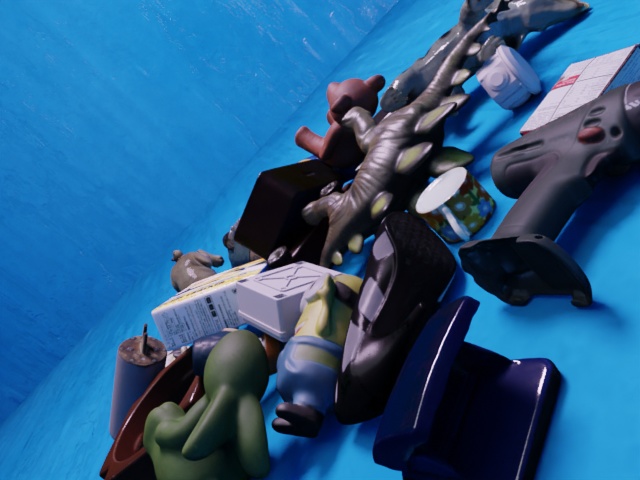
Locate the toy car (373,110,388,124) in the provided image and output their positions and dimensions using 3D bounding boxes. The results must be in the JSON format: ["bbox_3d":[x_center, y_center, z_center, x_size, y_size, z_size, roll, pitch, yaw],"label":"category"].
[{"bbox_3d":[0.146,-0.254,1.100,0.201,0.056,0.074,-45,24,9],"label":"toy car"}]

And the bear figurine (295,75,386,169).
[{"bbox_3d":[0.033,-0.212,0.912,0.120,0.132,0.195,-39,-23,-17],"label":"bear figurine"}]

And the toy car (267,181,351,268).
[{"bbox_3d":[-0.002,-0.003,0.828,0.202,0.089,0.053,-55,23,-21],"label":"toy car"}]

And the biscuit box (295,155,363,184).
[{"bbox_3d":[-0.003,-0.127,1.034,0.203,0.062,0.059,-26,33,-7],"label":"biscuit box"}]

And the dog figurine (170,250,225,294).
[{"bbox_3d":[-0.229,0.101,1.018,0.121,0.172,0.191,-56,9,8],"label":"dog figurine"}]

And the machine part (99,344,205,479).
[{"bbox_3d":[-0.190,0.244,0.734,0.201,0.087,0.201,-40,17,19],"label":"machine part"}]

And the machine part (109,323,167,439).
[{"bbox_3d":[-0.296,0.245,0.872,0.079,0.079,0.243,-93,17,-67],"label":"machine part"}]

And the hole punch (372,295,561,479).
[{"bbox_3d":[0.086,0.111,0.380,0.116,0.092,0.142,-28,29,55],"label":"hole punch"}]

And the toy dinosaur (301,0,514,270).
[{"bbox_3d":[0.110,-0.115,0.728,0.199,0.105,0.471,25,90,56],"label":"toy dinosaur"}]

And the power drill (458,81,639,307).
[{"bbox_3d":[0.215,-0.048,0.438,0.207,0.086,0.232,-58,19,-21],"label":"power drill"}]

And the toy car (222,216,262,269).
[{"bbox_3d":[-0.106,0.024,0.984,0.103,0.161,0.109,21,51,23],"label":"toy car"}]

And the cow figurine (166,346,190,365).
[{"bbox_3d":[-0.245,0.224,0.950,0.167,0.068,0.098,-23,23,50],"label":"cow figurine"}]

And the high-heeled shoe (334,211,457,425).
[{"bbox_3d":[0.068,0.070,0.552,0.145,0.086,0.249,-61,4,26],"label":"high-heeled shoe"}]

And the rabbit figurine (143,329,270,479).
[{"bbox_3d":[-0.107,0.178,0.547,0.159,0.121,0.170,-135,64,-73],"label":"rabbit figurine"}]

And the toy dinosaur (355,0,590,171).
[{"bbox_3d":[0.208,-0.271,0.858,0.405,0.131,0.192,-39,-1,23],"label":"toy dinosaur"}]

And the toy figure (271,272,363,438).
[{"bbox_3d":[0.007,0.116,0.565,0.082,0.089,0.180,-35,28,46],"label":"toy figure"}]

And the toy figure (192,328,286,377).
[{"bbox_3d":[-0.081,0.139,0.672,0.058,0.154,0.064,177,90,-82],"label":"toy figure"}]

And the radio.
[{"bbox_3d":[-0.045,-0.054,0.897,0.131,0.073,0.229,-63,-15,22],"label":"radio"}]
